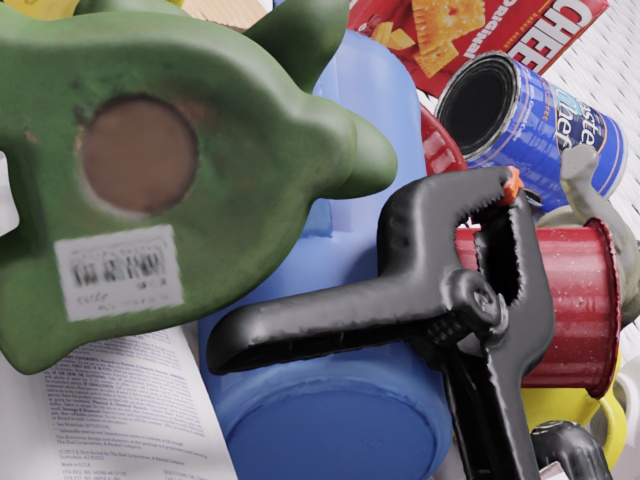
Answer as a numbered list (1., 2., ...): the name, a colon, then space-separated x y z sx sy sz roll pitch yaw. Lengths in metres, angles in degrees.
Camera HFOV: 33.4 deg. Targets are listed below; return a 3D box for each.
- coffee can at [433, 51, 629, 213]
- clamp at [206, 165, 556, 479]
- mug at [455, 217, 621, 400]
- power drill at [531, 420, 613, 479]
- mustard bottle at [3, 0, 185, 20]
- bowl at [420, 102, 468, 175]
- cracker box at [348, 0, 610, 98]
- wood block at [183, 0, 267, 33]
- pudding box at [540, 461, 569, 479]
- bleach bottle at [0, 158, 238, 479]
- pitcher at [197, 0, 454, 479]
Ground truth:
1. coffee can: 0.181 -0.088 0.922 0.140 0.103 0.103 23 33 -31
2. clamp: 0.044 0.029 0.418 0.164 0.036 0.209 41 40 -19
3. mug: 0.101 0.029 0.554 0.081 0.093 0.117 0 26 1
4. power drill: 0.172 0.174 0.545 0.187 0.057 0.184 -1 75 -51
5. mustard bottle: -0.135 -0.166 0.525 0.058 0.096 0.192 3 47 -48
6. bowl: 0.028 -0.068 0.751 0.162 0.055 0.162 31 30 -20
7. cracker box: 0.131 -0.212 0.967 0.213 0.164 0.072 20 38 -35
8. wood block: -0.125 -0.170 0.665 0.090 0.090 0.206 -3 51 -52
9. pudding box: 0.091 0.161 0.453 0.039 0.114 0.090 -18 60 -26
10. bleach bottle: -0.093 0.046 0.434 0.102 0.068 0.251 18 34 -34
11. pitcher: -0.003 0.001 0.528 0.149 0.145 0.243 33 32 -29
